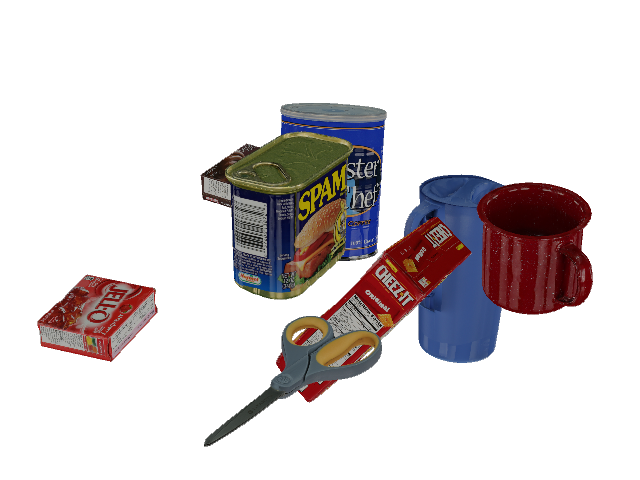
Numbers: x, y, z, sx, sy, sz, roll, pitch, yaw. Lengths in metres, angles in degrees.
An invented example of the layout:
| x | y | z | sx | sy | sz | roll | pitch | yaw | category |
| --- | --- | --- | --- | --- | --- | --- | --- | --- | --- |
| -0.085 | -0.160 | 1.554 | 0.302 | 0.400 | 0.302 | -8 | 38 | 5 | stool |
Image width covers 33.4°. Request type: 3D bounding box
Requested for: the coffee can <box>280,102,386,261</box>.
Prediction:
| x | y | z | sx | sy | sz | roll | pitch | yaw | category |
| --- | --- | --- | --- | --- | --- | --- | --- | --- | --- |
| 0.009 | -0.060 | 1.047 | 0.103 | 0.140 | 0.103 | 3 | 13 | -1 | coffee can |

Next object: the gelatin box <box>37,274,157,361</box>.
| x | y | z | sx | sy | sz | roll | pitch | yaw | category |
| --- | --- | --- | --- | --- | --- | --- | --- | --- | --- |
| -0.200 | 0.068 | 0.965 | 0.073 | 0.030 | 0.089 | 10 | 31 | 18 | gelatin box |

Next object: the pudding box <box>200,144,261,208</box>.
| x | y | z | sx | sy | sz | roll | pitch | yaw | category |
| --- | --- | --- | --- | --- | --- | --- | --- | --- | --- |
| -0.082 | -0.076 | 1.330 | 0.090 | 0.039 | 0.113 | 17 | 35 | 23 | pudding box |

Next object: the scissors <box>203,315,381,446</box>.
| x | y | z | sx | sy | sz | roll | pitch | yaw | category |
| --- | --- | --- | --- | --- | --- | --- | --- | --- | --- |
| -0.037 | 0.110 | 0.894 | 0.201 | 0.016 | 0.096 | -19 | 35 | -34 | scissors |

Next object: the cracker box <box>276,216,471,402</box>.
| x | y | z | sx | sy | sz | roll | pitch | yaw | category |
| --- | --- | --- | --- | --- | --- | --- | --- | --- | --- |
| 0.061 | 0.078 | 1.260 | 0.214 | 0.072 | 0.164 | -46 | -7 | 30 | cracker box |

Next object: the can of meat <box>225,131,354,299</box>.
| x | y | z | sx | sy | sz | roll | pitch | yaw | category |
| --- | --- | --- | --- | --- | --- | --- | --- | --- | --- |
| -0.020 | -0.018 | 0.733 | 0.058 | 0.084 | 0.101 | 14 | 28 | 25 | can of meat |

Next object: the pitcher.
| x | y | z | sx | sy | sz | roll | pitch | yaw | category |
| --- | --- | --- | --- | --- | --- | --- | --- | --- | --- |
| 0.186 | 0.041 | 1.449 | 0.149 | 0.243 | 0.145 | 4 | 21 | 5 | pitcher |

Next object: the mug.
| x | y | z | sx | sy | sz | roll | pitch | yaw | category |
| --- | --- | --- | --- | --- | --- | --- | --- | --- | --- |
| 0.184 | 0.013 | 0.892 | 0.093 | 0.081 | 0.117 | -20 | 35 | -25 | mug |
